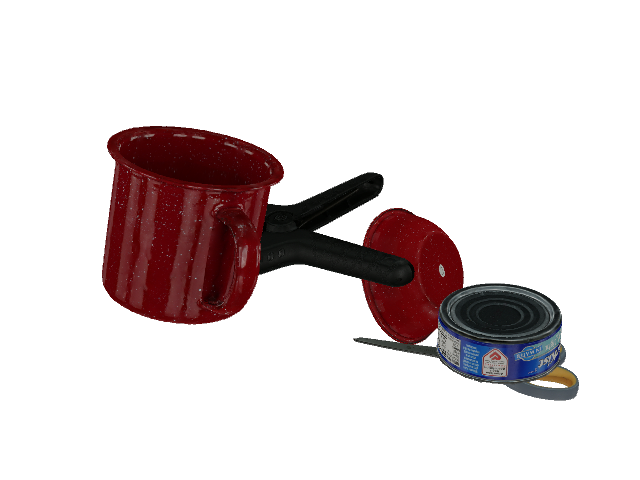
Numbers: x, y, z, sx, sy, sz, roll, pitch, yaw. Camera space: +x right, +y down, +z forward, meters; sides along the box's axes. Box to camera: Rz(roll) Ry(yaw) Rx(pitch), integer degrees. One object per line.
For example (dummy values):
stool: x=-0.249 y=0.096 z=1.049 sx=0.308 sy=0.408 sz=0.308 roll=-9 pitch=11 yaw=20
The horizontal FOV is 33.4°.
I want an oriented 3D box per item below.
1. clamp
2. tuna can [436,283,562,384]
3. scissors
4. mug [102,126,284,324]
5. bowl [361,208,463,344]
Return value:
clamp: x=-0.029 y=-0.010 z=0.924 sx=0.210 sy=0.036 sz=0.164 roll=-1 pitch=31 yaw=1
tuna can: x=0.124 y=0.063 z=0.738 sx=0.086 sy=0.034 sz=0.086 roll=-1 pitch=25 yaw=0
scissors: x=0.139 y=0.098 z=0.979 sx=0.202 sy=0.016 sz=0.096 roll=17 pitch=30 yaw=16
mug: x=-0.065 y=-0.003 z=0.562 sx=0.093 sy=0.081 sz=0.117 roll=-5 pitch=27 yaw=-36
bowl: x=0.117 y=0.038 z=1.231 sx=0.055 sy=0.162 sz=0.161 roll=-11 pitch=-7 yaw=40
